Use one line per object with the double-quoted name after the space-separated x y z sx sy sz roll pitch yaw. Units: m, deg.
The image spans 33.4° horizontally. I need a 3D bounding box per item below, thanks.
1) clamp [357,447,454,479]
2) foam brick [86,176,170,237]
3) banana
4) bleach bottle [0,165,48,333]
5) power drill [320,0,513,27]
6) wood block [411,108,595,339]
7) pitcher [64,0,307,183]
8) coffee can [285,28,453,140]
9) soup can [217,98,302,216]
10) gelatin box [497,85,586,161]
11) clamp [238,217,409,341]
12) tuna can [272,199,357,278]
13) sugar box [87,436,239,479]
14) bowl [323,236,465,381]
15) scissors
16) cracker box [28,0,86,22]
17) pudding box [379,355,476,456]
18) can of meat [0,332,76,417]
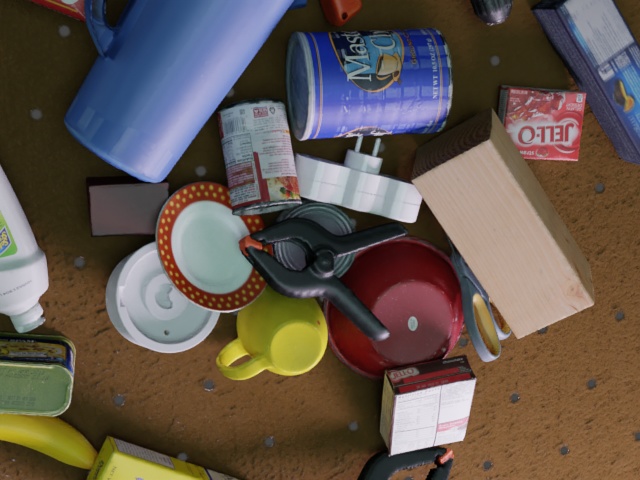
0.053 0.282 1.140 0.209 0.036 0.164 -42 88 -18 "clamp"
-0.184 -0.033 1.027 0.078 0.053 0.051 -3 102 -12 "foam brick"
-0.315 0.190 1.057 0.197 0.037 0.070 7 123 -12 "banana"
-0.332 -0.023 0.992 0.102 0.068 0.251 -23 109 -2 "bleach bottle"
0.086 -0.274 1.036 0.187 0.057 0.184 -23 102 -10 "power drill"
0.187 -0.017 1.082 0.091 0.090 0.206 -29 109 23 "wood block"
-0.135 -0.182 0.968 0.149 0.145 0.243 35 96 7 "pitcher"
0.045 -0.151 1.028 0.140 0.103 0.103 -4 103 -12 "coffee can"
-0.059 -0.079 1.025 0.068 0.068 0.102 -9 86 -11 "soup can"
0.229 -0.121 1.114 0.089 0.030 0.073 2 102 -13 "gelatin box"
0.004 0.034 1.042 0.171 0.039 0.120 6 72 -14 "clamp"
-0.007 0.001 1.084 0.086 0.034 0.086 -3 102 -12 "tuna can"
-0.155 0.274 1.092 0.176 0.048 0.093 24 95 -22 "sugar box"
0.086 0.079 1.111 0.162 0.055 0.162 -3 103 -13 "bowl"
0.159 0.029 1.130 0.016 0.096 0.202 -21 78 32 "scissors"
-0.247 -0.322 0.942 0.164 0.072 0.214 19 98 -15 "cracker box"
0.111 0.174 1.120 0.090 0.039 0.113 -9 134 -10 "pudding box"
-0.286 0.128 1.022 0.102 0.084 0.057 5 101 -14 "can of meat"
